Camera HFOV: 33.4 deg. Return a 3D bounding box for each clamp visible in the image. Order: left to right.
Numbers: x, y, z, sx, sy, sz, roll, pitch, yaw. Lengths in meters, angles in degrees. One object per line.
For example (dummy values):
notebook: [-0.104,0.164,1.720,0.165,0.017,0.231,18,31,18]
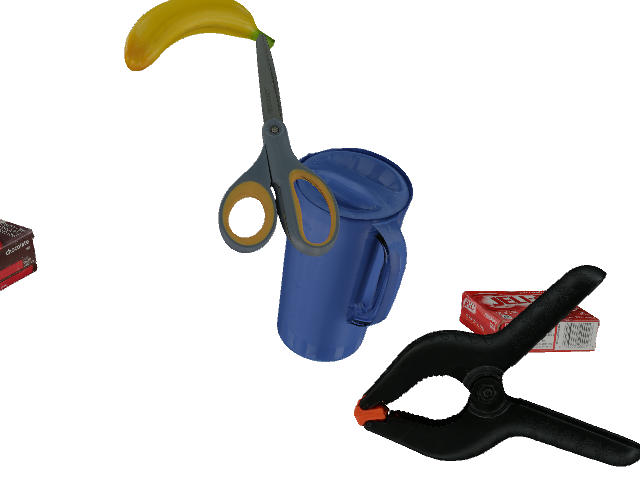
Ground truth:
clamp: [0.109,0.097,0.644,0.171,0.120,0.039,-21,-8,10]

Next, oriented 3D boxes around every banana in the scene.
banana: [-0.123,-0.203,1.015,0.070,0.037,0.197,45,39,19]

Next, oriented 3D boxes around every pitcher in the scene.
pitcher: [0.023,0.029,1.225,0.145,0.243,0.149,15,39,5]

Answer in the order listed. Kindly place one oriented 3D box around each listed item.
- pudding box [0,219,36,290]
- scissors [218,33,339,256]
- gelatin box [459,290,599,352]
pudding box: [-0.272,0.011,0.753,0.114,0.039,0.089,14,30,29]
scissors: [-0.050,-0.069,0.802,0.096,0.202,0.016,-19,-27,-13]
gelatin box: [0.167,0.064,0.861,0.089,0.030,0.073,1,16,-17]
